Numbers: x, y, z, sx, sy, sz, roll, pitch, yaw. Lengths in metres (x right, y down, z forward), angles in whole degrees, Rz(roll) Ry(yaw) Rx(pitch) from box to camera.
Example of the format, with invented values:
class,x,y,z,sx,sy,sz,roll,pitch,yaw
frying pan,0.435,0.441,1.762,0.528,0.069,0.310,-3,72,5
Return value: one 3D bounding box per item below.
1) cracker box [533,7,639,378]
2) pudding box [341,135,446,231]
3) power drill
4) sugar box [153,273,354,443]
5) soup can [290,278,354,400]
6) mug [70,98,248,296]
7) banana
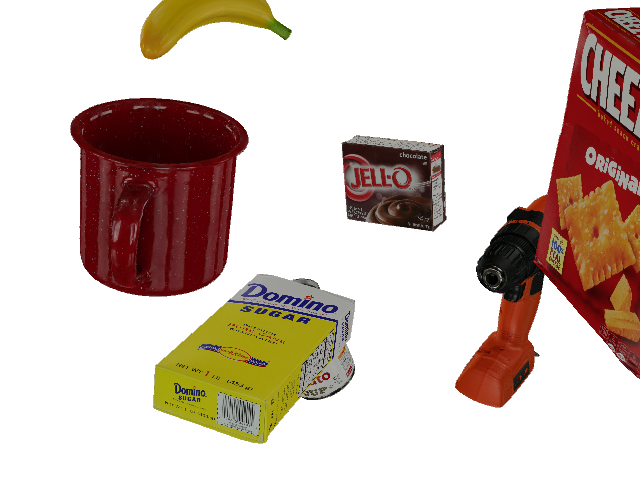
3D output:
class,x,y,z,sx,sy,sz,roll,pitch,yaw
cracker box,0.228,-0.034,0.748,0.072,0.214,0.164,-7,33,-16
pudding box,0.080,-0.064,1.162,0.114,0.090,0.039,8,26,31
power drill,0.180,0.062,1.009,0.057,0.188,0.184,24,30,23
sugar box,-0.047,0.086,0.839,0.093,0.048,0.176,16,30,17
soup can,-0.014,0.097,1.047,0.068,0.102,0.068,-18,30,11
mug,-0.089,-0.017,0.568,0.093,0.081,0.117,8,28,0
banana,-0.107,-0.212,1.010,0.070,0.037,0.197,46,39,19
